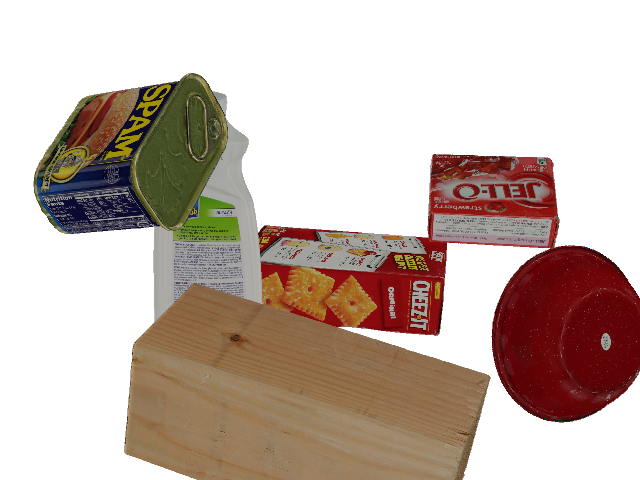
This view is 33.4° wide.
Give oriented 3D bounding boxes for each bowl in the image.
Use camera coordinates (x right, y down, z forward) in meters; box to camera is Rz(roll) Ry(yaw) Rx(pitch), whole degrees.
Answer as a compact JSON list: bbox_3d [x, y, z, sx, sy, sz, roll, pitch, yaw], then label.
[{"bbox_3d":[0.234,0.086,0.945,0.161,0.162,0.055,0,2,-23],"label":"bowl"}]

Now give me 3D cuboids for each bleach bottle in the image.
[{"bbox_3d":[-0.092,-0.002,0.920,0.102,0.251,0.068,-1,21,-13],"label":"bleach bottle"}]

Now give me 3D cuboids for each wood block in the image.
[{"bbox_3d":[-0.009,0.110,0.675,0.206,0.090,0.090,17,29,14],"label":"wood block"}]

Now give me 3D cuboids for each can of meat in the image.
[{"bbox_3d":[-0.117,-0.051,0.655,0.084,0.102,0.057,-4,-46,29],"label":"can of meat"}]

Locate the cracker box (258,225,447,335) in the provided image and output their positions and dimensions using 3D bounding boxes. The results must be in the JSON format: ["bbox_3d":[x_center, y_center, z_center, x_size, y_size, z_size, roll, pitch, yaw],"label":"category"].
[{"bbox_3d":[0.026,0.041,1.144,0.214,0.072,0.164,5,15,7],"label":"cracker box"}]

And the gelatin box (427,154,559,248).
[{"bbox_3d":[0.122,-0.030,0.757,0.089,0.030,0.073,2,39,6],"label":"gelatin box"}]
